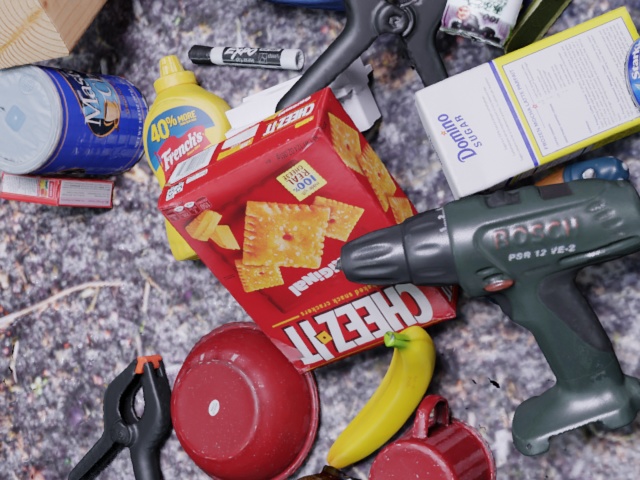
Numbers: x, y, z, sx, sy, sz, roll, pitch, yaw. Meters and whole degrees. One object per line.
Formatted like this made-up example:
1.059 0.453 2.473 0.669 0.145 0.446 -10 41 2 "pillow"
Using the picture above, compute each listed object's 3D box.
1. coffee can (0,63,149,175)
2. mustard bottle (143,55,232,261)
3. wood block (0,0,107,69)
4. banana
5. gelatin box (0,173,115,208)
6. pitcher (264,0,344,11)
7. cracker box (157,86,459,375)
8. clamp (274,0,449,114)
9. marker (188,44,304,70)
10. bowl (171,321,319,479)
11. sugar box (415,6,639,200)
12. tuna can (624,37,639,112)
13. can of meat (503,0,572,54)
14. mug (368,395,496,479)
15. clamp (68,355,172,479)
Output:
-0.245 -0.114 1.026 0.103 0.140 0.103 2 93 27 "coffee can"
-0.118 -0.082 1.009 0.096 0.058 0.191 -19 83 28 "mustard bottle"
-0.242 -0.259 0.978 0.091 0.206 0.090 -5 134 26 "wood block"
0.058 0.131 0.917 0.198 0.069 0.037 108 149 -43 "banana"
-0.261 -0.051 1.067 0.073 0.089 0.030 8 95 26 "gelatin box"
-0.017 -0.324 0.903 0.145 0.149 0.243 11 94 37 "pitcher"
-0.006 0.001 0.887 0.164 0.072 0.213 -23 120 26 "cracker box"
0.048 -0.173 0.854 0.164 0.036 0.210 1 108 -5 "clamp"
-0.072 -0.172 1.003 0.121 0.020 0.020 8 96 27 "marker"
-0.084 0.157 0.998 0.162 0.055 0.162 -2 85 27 "bowl"
0.171 -0.103 0.832 0.176 0.048 0.093 -22 81 3 "sugar box"
0.270 -0.121 0.792 0.034 0.086 0.086 -31 76 60 "tuna can"
0.158 -0.213 0.863 0.084 0.057 0.102 45 111 20 "can of meat"
0.093 0.190 0.903 0.093 0.081 0.117 7 96 27 "mug"
-0.199 0.197 1.077 0.120 0.039 0.171 8 90 21 "clamp"
